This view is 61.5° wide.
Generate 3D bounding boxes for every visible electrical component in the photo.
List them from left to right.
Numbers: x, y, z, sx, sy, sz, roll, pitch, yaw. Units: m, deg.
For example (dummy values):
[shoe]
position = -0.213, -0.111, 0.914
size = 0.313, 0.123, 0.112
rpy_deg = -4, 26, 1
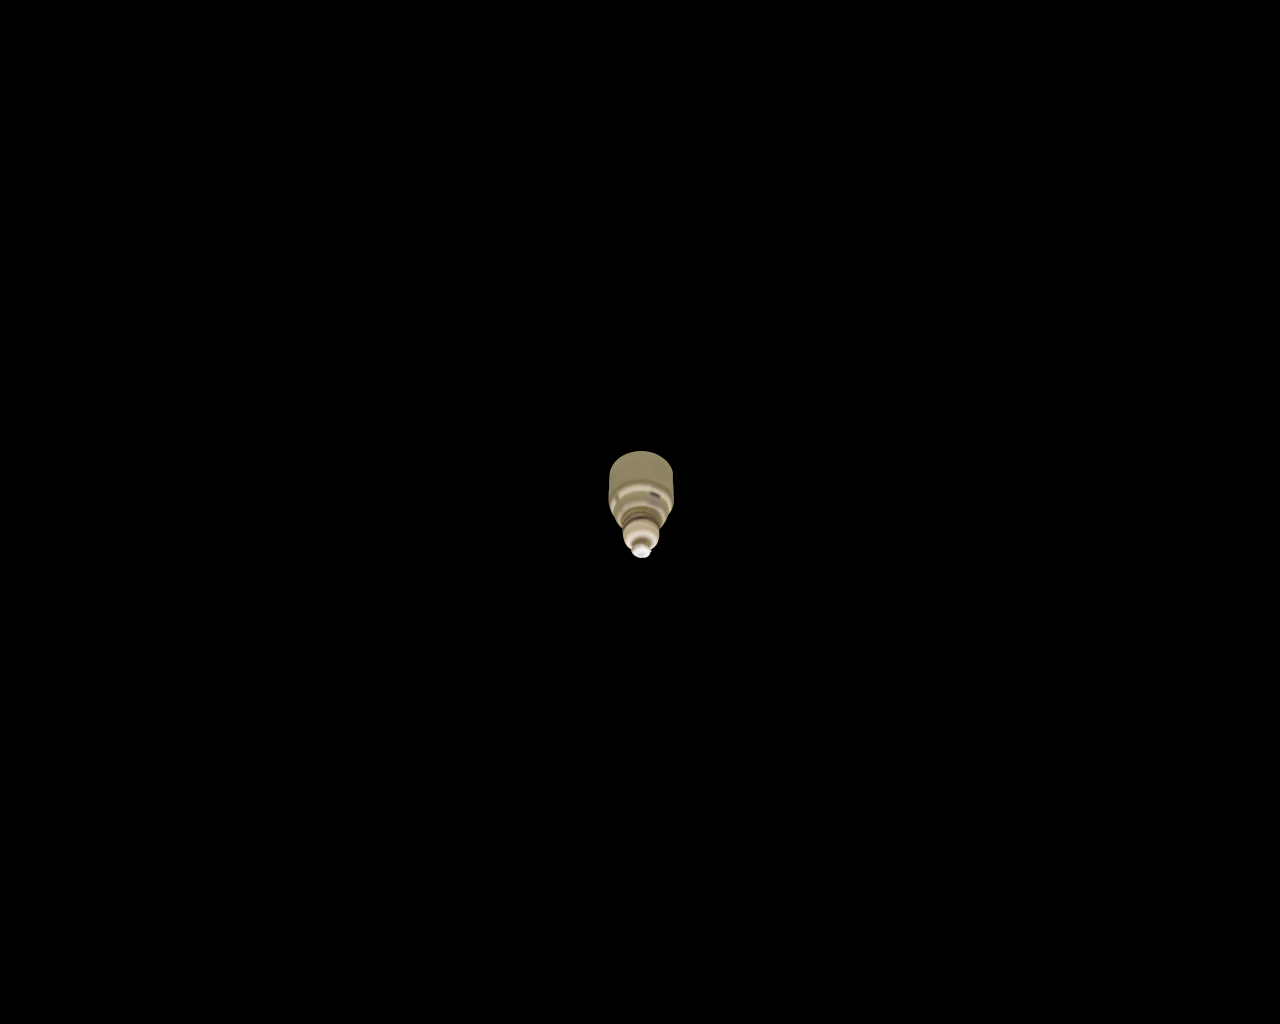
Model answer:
[electrical component]
position = 0.001, -0.003, 0.650
size = 0.040, 0.040, 0.078
rpy_deg = 0, 45, 0
